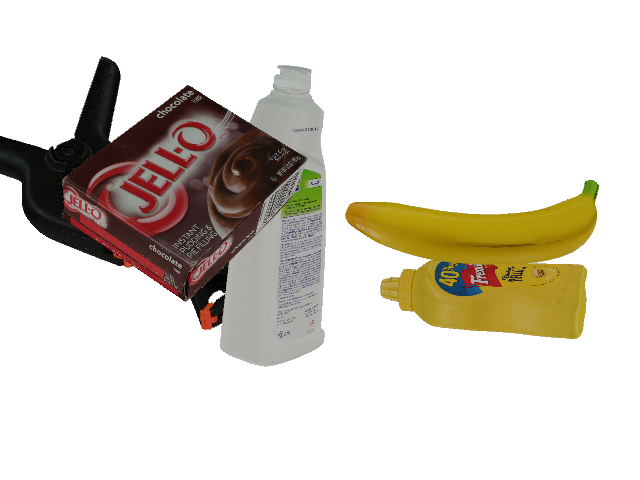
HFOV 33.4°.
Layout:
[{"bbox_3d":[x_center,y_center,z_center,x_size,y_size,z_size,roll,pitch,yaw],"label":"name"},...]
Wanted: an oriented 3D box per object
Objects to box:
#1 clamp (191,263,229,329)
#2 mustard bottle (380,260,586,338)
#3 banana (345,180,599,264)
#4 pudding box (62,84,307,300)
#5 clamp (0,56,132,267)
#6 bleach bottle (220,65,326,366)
[{"bbox_3d":[-0.095,0.039,1.252,0.120,0.039,0.171,-2,40,11],"label":"clamp"},{"bbox_3d":[0.151,0.051,1.009,0.192,0.058,0.096,3,25,17],"label":"mustard bottle"},{"bbox_3d":[0.120,-0.009,0.776,0.197,0.037,0.069,-4,30,-10],"label":"banana"},{"bbox_3d":[-0.076,-0.030,0.604,0.090,0.039,0.113,33,47,13],"label":"pudding box"},{"bbox_3d":[-0.182,-0.062,0.804,0.164,0.036,0.210,-32,56,-27],"label":"clamp"},{"bbox_3d":[-0.031,-0.024,0.920,0.068,0.251,0.102,16,18,30],"label":"bleach bottle"}]
